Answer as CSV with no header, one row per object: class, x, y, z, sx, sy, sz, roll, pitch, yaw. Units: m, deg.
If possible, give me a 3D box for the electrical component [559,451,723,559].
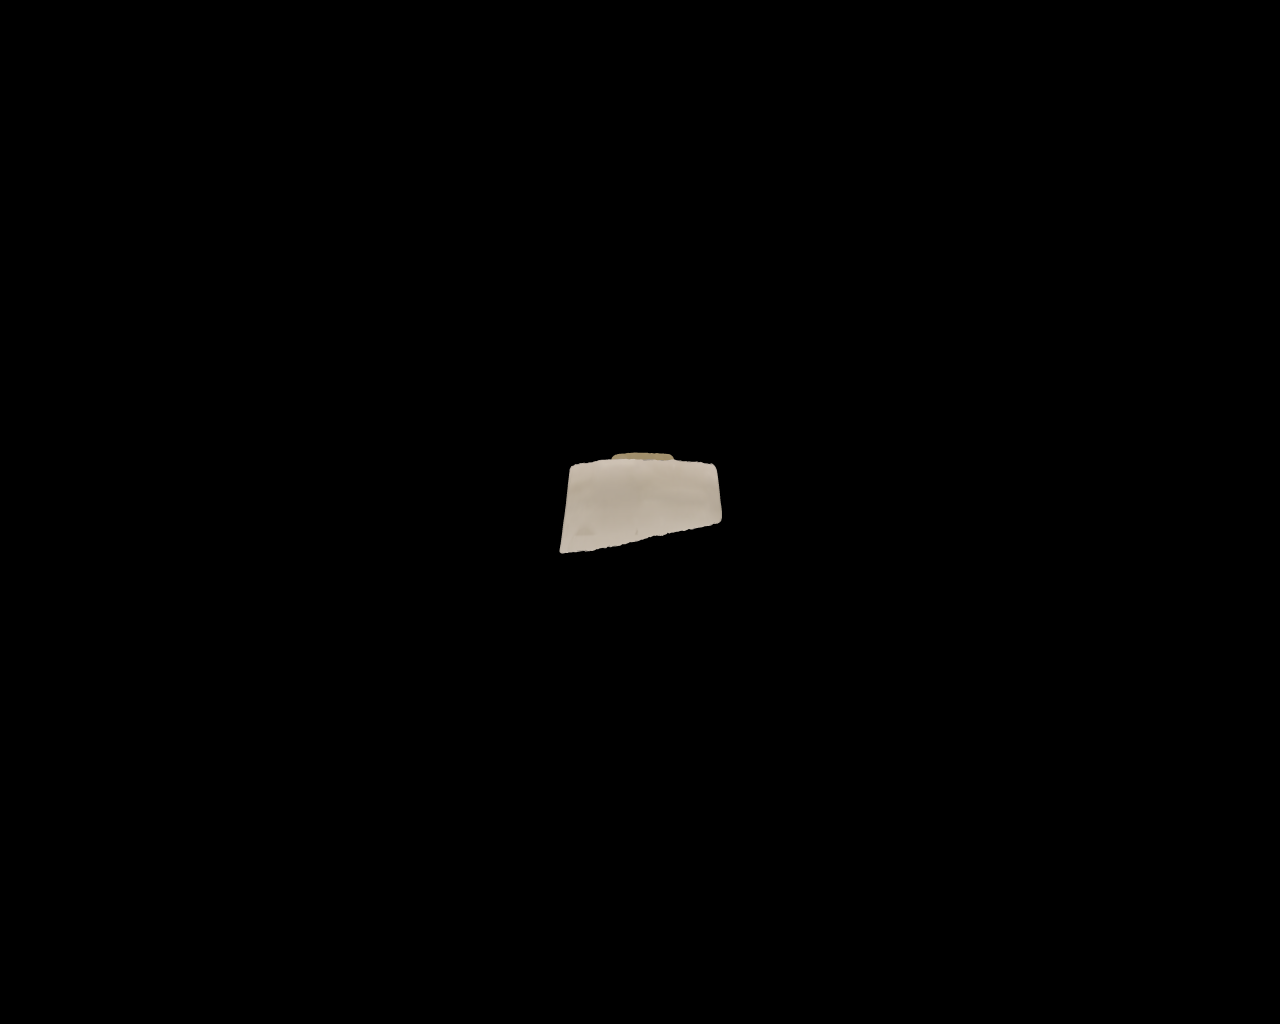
electrical component,0.001,-0.003,0.650,0.099,0.064,0.099,0,-5,0
